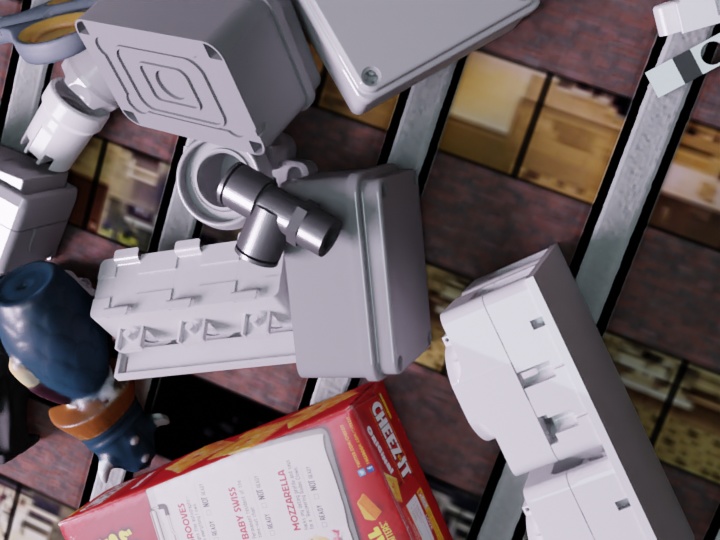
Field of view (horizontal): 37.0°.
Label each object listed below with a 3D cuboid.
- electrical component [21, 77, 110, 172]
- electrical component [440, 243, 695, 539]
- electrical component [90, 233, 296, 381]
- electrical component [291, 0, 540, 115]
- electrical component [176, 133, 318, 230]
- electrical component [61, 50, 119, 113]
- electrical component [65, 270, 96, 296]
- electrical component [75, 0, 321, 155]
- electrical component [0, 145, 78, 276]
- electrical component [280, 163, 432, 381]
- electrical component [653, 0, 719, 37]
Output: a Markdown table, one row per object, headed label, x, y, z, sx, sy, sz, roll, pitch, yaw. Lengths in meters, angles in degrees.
| label | x | y | z | sx | sy | sz | roll | pitch | yaw |
| --- | --- | --- | --- | --- | --- | --- | --- | --- | --- |
| electrical component | -0.183 | -0.089 | 0.662 | 0.040 | 0.040 | 0.046 | 43 | 115 | 5 |
| electrical component | 0.111 | 0.089 | 0.572 | 0.060 | 0.105 | 0.186 | -25 | 92 | 19 |
| electrical component | -0.091 | 0.018 | 0.634 | 0.121 | 0.063 | 0.078 | -7 | 57 | 18 |
| electrical component | 0.019 | -0.155 | 0.562 | 0.109 | 0.056 | 0.108 | -30 | 91 | -6 |
| electrical component | -0.071 | -0.054 | 0.625 | 0.078 | 0.057 | 0.058 | 11 | 103 | 14 |
| electrical component | -0.144 | -0.127 | 0.641 | 0.062 | 0.043 | 0.043 | -39 | 88 | 18 |
| electrical component | -0.187 | 0.017 | 0.685 | 0.061 | 0.035 | 0.035 | 4 | 101 | 13 |
| electrical component | -0.086 | -0.116 | 0.580 | 0.113 | 0.057 | 0.078 | 17 | 147 | 34 |
| electrical component | -0.236 | -0.049 | 0.673 | 0.096 | 0.062 | 0.061 | 28 | 107 | 10 |
| electrical component | 0.000 | 0.000 | 0.603 | 0.057 | 0.078 | 0.113 | -2 | 99 | 20 |
| electrical component | 0.177 | -0.154 | 0.540 | 0.066 | 0.048 | 0.055 | -13 | 104 | 18 |
